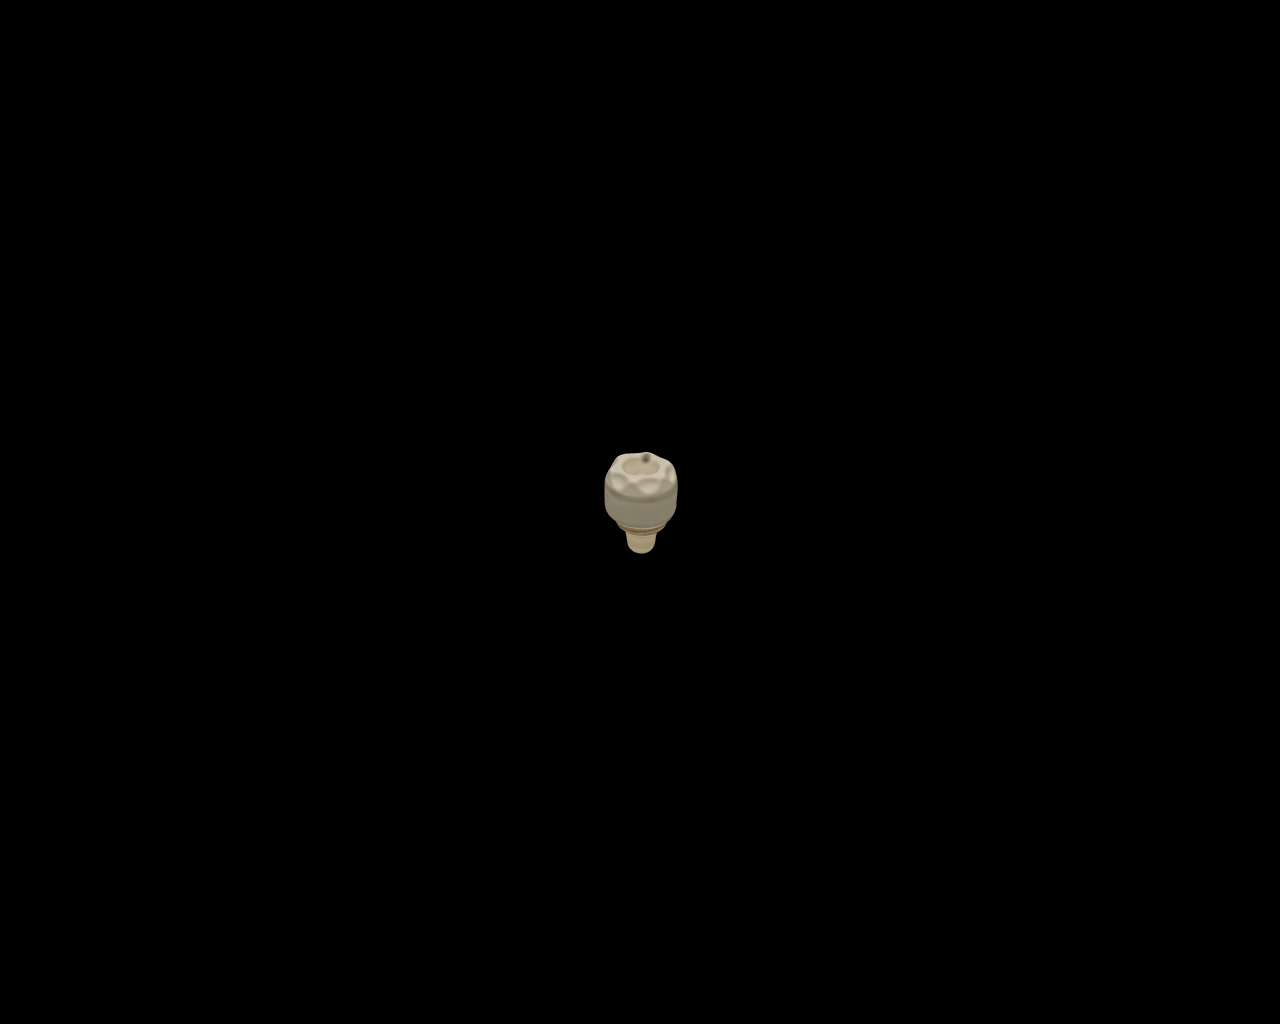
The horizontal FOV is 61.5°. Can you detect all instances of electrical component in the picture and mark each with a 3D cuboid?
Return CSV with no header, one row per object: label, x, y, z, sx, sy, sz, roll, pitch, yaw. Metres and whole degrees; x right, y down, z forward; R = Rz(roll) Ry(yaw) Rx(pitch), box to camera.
electrical component,0.001,-0.003,0.650,0.043,0.062,0.043,0,33,0
